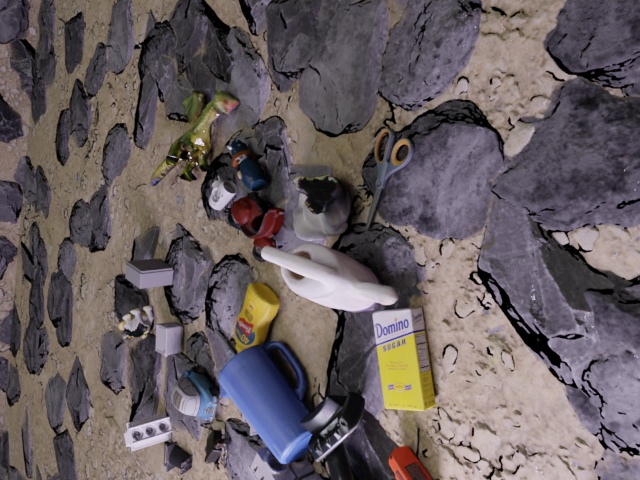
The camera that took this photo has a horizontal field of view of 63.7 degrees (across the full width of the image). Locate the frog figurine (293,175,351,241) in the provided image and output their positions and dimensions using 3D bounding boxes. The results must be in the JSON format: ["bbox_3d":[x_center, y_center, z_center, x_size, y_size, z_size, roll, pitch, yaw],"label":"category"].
[{"bbox_3d":[0.003,-0.054,1.078,0.139,0.124,0.155,39,153,29],"label":"frog figurine"}]

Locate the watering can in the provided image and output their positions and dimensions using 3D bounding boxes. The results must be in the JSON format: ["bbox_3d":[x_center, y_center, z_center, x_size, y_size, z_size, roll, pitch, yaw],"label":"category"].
[{"bbox_3d":[0.042,0.078,0.934,0.349,0.222,0.104,18,85,44],"label":"watering can"}]

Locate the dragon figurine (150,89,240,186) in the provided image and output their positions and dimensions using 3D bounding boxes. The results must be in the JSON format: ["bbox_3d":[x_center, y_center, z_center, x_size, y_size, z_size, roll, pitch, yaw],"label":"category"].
[{"bbox_3d":[-0.370,-0.306,1.461,0.407,0.121,0.247,-13,63,42],"label":"dragon figurine"}]
